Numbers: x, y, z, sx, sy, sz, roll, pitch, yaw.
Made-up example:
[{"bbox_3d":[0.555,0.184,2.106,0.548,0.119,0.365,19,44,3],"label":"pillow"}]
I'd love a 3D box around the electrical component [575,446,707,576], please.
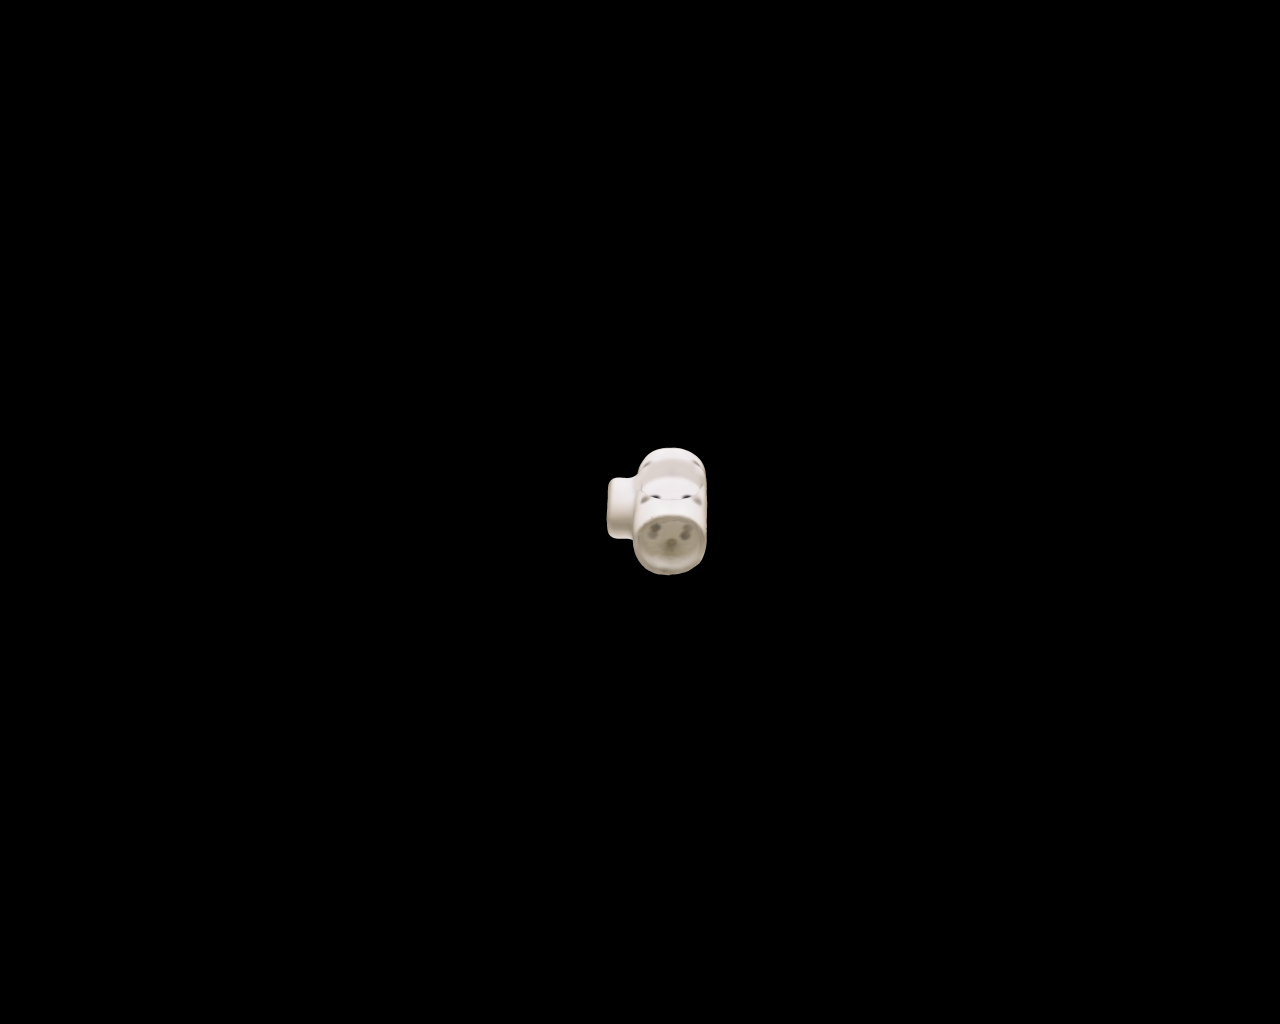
[{"bbox_3d":[0.001,-0.003,0.650,0.079,0.044,0.077,1,35,2],"label":"electrical component"}]
